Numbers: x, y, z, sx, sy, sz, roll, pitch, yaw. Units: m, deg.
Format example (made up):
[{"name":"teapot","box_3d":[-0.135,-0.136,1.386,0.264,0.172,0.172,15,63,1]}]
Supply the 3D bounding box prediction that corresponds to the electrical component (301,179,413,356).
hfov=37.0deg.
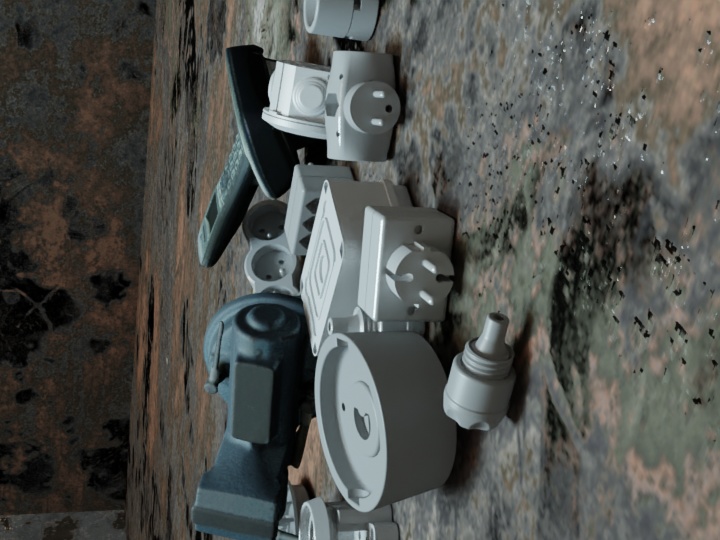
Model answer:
[{"name":"electrical component","box_3d":[0.000,0.000,0.748,0.078,0.057,0.113,-105,22,-43]}]

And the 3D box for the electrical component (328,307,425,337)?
[{"name":"electrical component","box_3d":[0.010,0.037,0.703,0.035,0.061,0.035,-179,90,-74]}]

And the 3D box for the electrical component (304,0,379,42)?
[{"name":"electrical component","box_3d":[-0.015,-0.206,0.830,0.055,0.047,0.055,-179,90,-74]}]

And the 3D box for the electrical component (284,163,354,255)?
[{"name":"electrical component","box_3d":[-0.036,-0.060,0.895,0.076,0.047,0.065,-109,25,-50]}]

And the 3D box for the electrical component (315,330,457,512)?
[{"name":"electrical component","box_3d":[0.020,0.088,0.657,0.108,0.060,0.108,173,90,-67]}]

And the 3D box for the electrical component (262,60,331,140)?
[{"name":"electrical component","box_3d":[-0.033,-0.131,0.833,0.080,0.080,0.051,-133,51,-68]}]

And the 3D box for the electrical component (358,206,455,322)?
[{"name":"electrical component","box_3d":[0.033,0.000,0.650,0.077,0.047,0.065,-138,51,-69]}]

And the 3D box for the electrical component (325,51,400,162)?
[{"name":"electrical component","box_3d":[0.005,-0.115,0.762,0.079,0.043,0.077,-150,62,-71]}]

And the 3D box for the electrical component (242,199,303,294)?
[{"name":"electrical component","box_3d":[-0.078,0.009,1.033,0.073,0.052,0.138,74,-172,-64]}]

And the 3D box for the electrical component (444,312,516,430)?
[{"name":"electrical component","box_3d":[0.065,0.051,0.560,0.035,0.035,0.061,-117,34,-58]}]

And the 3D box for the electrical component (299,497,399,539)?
[{"name":"electrical component","box_3d":[-0.011,0.192,0.777,0.078,0.057,0.058,164,106,-73]}]
